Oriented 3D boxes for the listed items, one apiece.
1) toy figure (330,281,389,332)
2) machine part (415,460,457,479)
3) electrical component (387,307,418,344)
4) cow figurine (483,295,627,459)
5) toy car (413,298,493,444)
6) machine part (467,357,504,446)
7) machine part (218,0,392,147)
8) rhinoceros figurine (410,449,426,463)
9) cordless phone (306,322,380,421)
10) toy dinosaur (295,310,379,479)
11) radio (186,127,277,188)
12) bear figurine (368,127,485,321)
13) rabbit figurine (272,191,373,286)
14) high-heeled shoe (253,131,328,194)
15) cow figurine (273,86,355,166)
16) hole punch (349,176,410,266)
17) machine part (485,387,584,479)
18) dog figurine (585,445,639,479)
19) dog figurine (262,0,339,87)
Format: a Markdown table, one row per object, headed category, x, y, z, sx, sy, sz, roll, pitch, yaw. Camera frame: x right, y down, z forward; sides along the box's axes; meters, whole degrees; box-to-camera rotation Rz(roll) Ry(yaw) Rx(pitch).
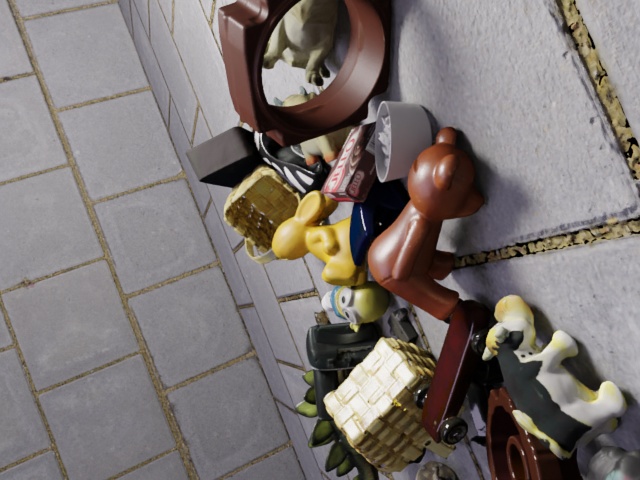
| category | x | y | z | sx | sy | sz | roll | pitch | yaw |
| --- | --- | --- | --- | --- | --- | --- | --- | --- | --- |
| toy figure | 0.068 | 0.111 | 1.005 | 0.082 | 0.089 | 0.180 | 54 | 170 | -1 |
| machine part | 0.213 | 0.490 | 1.014 | 0.079 | 0.079 | 0.242 | 52 | 157 | 41 |
| electrical component | 0.144 | 0.155 | 0.926 | 0.063 | 0.021 | 0.094 | 59 | 159 | 28 |
| cow figurine | 0.223 | 0.139 | 0.565 | 0.167 | 0.098 | 0.068 | 55 | 163 | 36 |
| toy car | 0.180 | 0.173 | 0.708 | 0.089 | 0.053 | 0.202 | -138 | 55 | -59 |
| machine part | 0.223 | 0.214 | 0.732 | 0.084 | 0.039 | 0.138 | -2 | 99 | 66 |
| machine part | -0.012 | -0.228 | 0.661 | 0.087 | 0.201 | 0.201 | 48 | 152 | 43 |
| rhinoceros figurine | 0.117 | 0.361 | 1.012 | 0.190 | 0.073 | 0.112 | 40 | -166 | -22 |
| cordless phone | 0.051 | 0.251 | 1.039 | 0.089 | 0.147 | 0.184 | 131 | 134 | -80 |
| toy dinosaur | 0.064 | 0.375 | 1.120 | 0.105 | 0.199 | 0.471 | 138 | 112 | -74 |
| radio | -0.179 | -0.175 | 1.179 | 0.073 | 0.131 | 0.229 | 65 | -166 | 4 |
| bear figurine | 0.142 | -0.021 | 0.637 | 0.195 | 0.132 | 0.120 | -60 | 10 | 31 |
| rabbit figurine | -0.002 | -0.003 | 0.914 | 0.122 | 0.173 | 0.162 | -13 | -73 | -67 |
| high-heeled shoe | -0.066 | -0.189 | 1.037 | 0.248 | 0.086 | 0.145 | 56 | 167 | 5 |
| cow figurine | -0.013 | -0.193 | 0.891 | 0.127 | 0.085 | 0.195 | 67 | 165 | -14 |
| hole punch | 0.080 | -0.032 | 0.802 | 0.142 | 0.092 | 0.116 | 97 | 151 | -62 |
| machine part | 0.244 | 0.258 | 0.619 | 0.179 | 0.056 | 0.179 | -35 | -60 | -90 |
| dog figurine | 0.311 | 0.288 | 0.469 | 0.192 | 0.108 | 0.219 | 48 | 149 | 44 |
| dog figurine | -0.013 | -0.335 | 0.759 | 0.172 | 0.121 | 0.190 | -108 | 33 | -58 |
